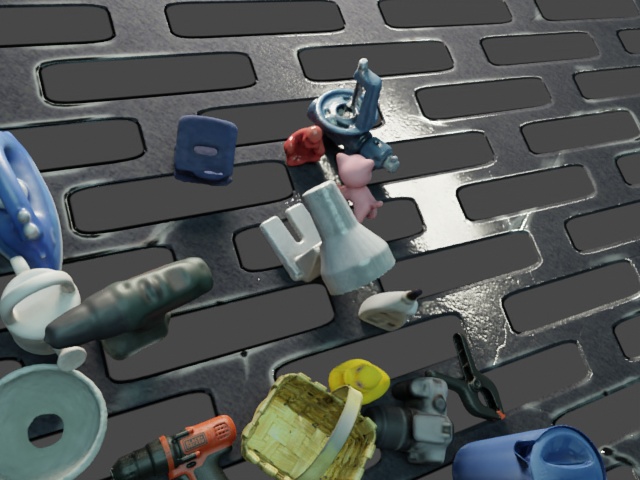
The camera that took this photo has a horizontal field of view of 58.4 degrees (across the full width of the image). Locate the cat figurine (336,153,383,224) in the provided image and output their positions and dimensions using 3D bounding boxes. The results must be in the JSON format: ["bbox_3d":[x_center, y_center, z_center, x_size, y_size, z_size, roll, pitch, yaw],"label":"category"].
[{"bbox_3d":[0.074,-0.105,1.078,0.067,0.117,0.128,-28,81,-27],"label":"cat figurine"}]

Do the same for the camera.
[{"bbox_3d":[0.145,0.298,0.953,0.137,0.100,0.143,11,66,-16],"label":"camera"}]

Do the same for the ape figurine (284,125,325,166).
[{"bbox_3d":[-0.023,-0.185,1.088,0.078,0.092,0.076,24,63,-10],"label":"ape figurine"}]

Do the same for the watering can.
[{"bbox_3d":[-0.375,0.096,0.785,0.173,0.193,0.101,38,61,-3],"label":"watering can"}]

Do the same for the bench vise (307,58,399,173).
[{"bbox_3d":[0.087,-0.231,1.075,0.207,0.219,0.121,33,62,-5],"label":"bench vise"}]

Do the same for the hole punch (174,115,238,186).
[{"bbox_3d":[-0.201,-0.156,1.010,0.109,0.091,0.101,5,68,-18],"label":"hole punch"}]

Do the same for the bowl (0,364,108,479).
[{"bbox_3d":[-0.381,0.259,0.786,0.168,0.074,0.167,8,67,-18],"label":"bowl"}]

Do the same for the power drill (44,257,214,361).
[{"bbox_3d":[-0.266,0.107,0.814,0.230,0.208,0.075,-29,81,-27],"label":"power drill"}]

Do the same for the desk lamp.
[{"bbox_3d":[0.009,0.003,0.956,0.118,0.213,0.203,-31,82,-28],"label":"desk lamp"}]

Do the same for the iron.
[{"bbox_3d":[-0.455,-0.061,0.848,0.119,0.141,0.258,-30,82,-28],"label":"iron"}]

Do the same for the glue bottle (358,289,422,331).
[{"bbox_3d":[0.131,0.113,0.981,0.078,0.173,0.037,25,63,-9],"label":"glue bottle"}]

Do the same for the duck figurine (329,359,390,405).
[{"bbox_3d":[0.075,0.235,0.961,0.105,0.086,0.077,7,67,-18],"label":"duck figurine"}]
